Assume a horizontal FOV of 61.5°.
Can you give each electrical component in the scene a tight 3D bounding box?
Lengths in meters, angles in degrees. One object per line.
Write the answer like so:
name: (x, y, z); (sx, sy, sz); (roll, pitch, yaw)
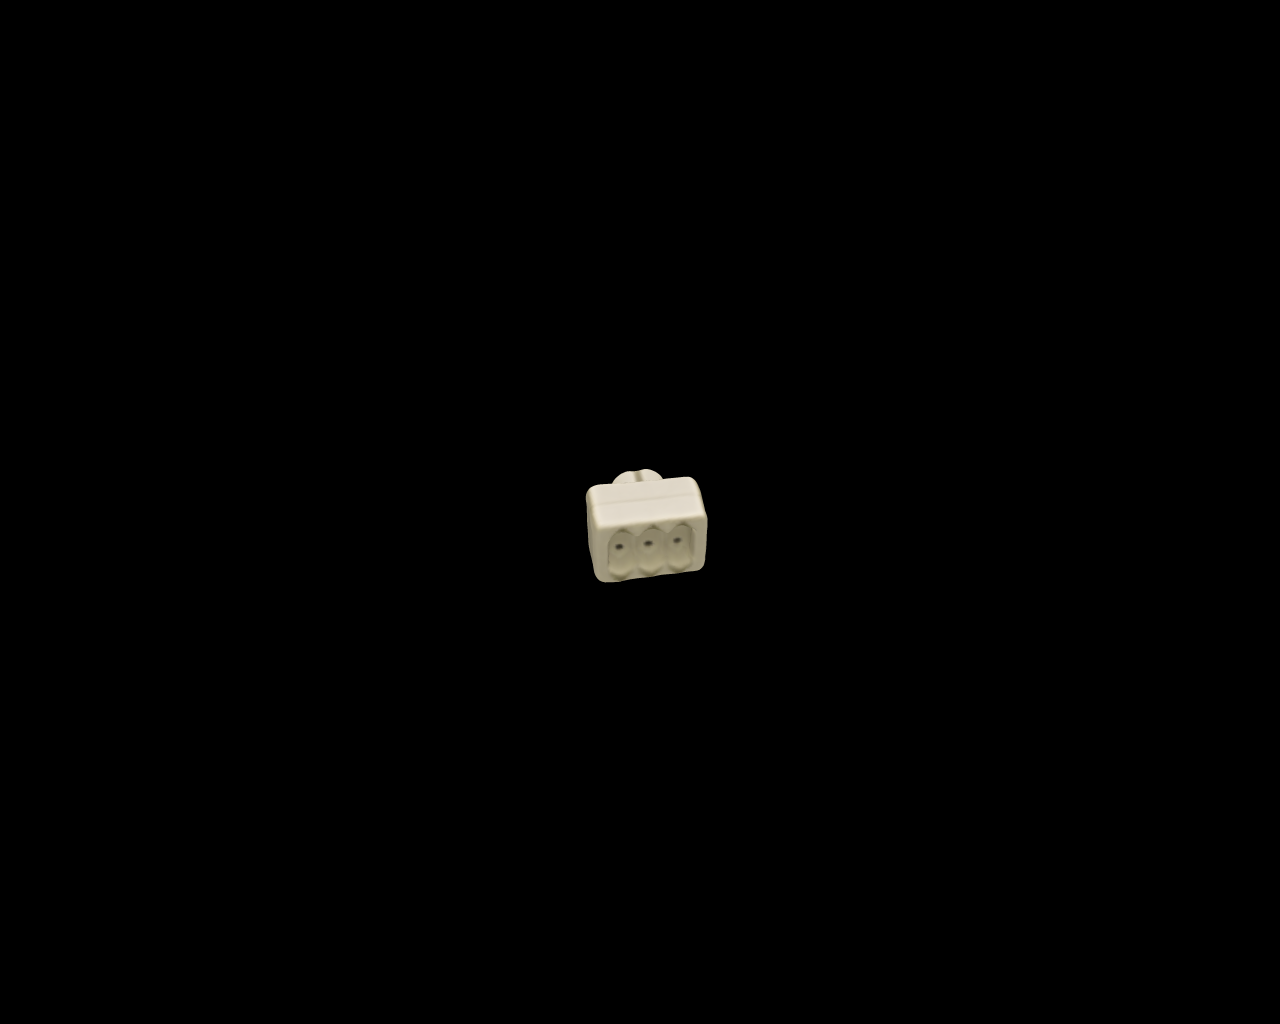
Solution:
electrical component: (0.001, -0.003, 0.650); (0.066, 0.047, 0.077); (-6, 43, -7)
